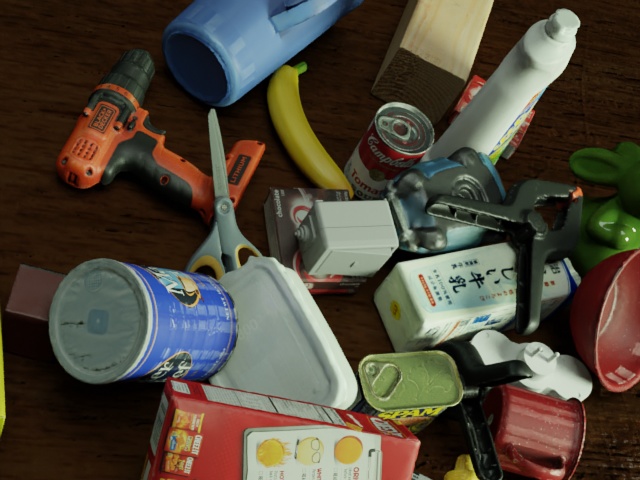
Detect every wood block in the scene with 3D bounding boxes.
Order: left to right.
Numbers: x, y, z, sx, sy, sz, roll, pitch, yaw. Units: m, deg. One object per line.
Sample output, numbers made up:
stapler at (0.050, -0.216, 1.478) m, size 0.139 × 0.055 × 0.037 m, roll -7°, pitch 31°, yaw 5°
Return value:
wood block at (0.144, -0.252, 1.300) m, size 0.090 × 0.091 × 0.206 m, roll 26°, pitch 53°, yaw -6°

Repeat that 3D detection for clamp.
clamp at (0.142, 0.156, 1.026) m, size 0.039 × 0.172 × 0.120 m, roll 14°, pitch 94°, yaw -21°
clamp at (0.217, 0.000, 1.102) m, size 0.209 × 0.036 × 0.164 m, roll -22°, pitch 77°, yaw -41°

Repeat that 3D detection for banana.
banana at (-0.018, -0.127, 1.188) m, size 0.069 × 0.037 × 0.198 m, roll -5°, pitch 62°, yaw -23°

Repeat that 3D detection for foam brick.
foam brick at (-0.251, 0.065, 0.948) m, size 0.051 × 0.078 × 0.053 m, roll 15°, pitch 54°, yaw -11°

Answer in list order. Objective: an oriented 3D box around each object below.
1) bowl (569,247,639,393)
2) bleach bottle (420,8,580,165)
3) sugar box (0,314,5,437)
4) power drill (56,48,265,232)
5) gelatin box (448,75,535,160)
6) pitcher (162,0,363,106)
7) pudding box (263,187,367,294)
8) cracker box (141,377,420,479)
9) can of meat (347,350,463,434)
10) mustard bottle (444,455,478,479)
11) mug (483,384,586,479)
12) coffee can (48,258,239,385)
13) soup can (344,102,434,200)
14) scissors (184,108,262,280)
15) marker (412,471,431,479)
bowl at (0.312, 0.076, 1.126) m, size 0.161 × 0.162 × 0.055 m, roll -32°, pitch 34°, yaw -34°
bleach bottle at (0.200, -0.152, 1.157) m, size 0.068 × 0.251 × 0.102 m, roll 45°, pitch 54°, yaw 9°
sugar box at (-0.294, 0.087, 0.906) m, size 0.048 × 0.093 × 0.176 m, roll 3°, pitch 59°, yaw -21°
power drill at (-0.156, -0.102, 1.106) m, size 0.187 × 0.057 × 0.184 m, roll 24°, pitch 57°, yaw -3°
gelatin box at (0.208, -0.150, 1.298) m, size 0.089 × 0.030 × 0.073 m, roll 32°, pitch 53°, yaw 0°
pitcher at (-0.055, -0.257, 1.190) m, size 0.145 × 0.149 × 0.242 m, roll 36°, pitch 57°, yaw 10°
pudding box at (-0.007, 0.001, 1.109) m, size 0.089 × 0.039 × 0.113 m, roll 1°, pitch 59°, yaw -21°
cracker box at (-0.043, 0.216, 0.890) m, size 0.213 × 0.072 × 0.164 m, roll 13°, pitch 97°, yaw -15°
can of meat at (0.071, 0.150, 1.018) m, size 0.102 × 0.084 × 0.057 m, roll -1°, pitch 60°, yaw -23°
mustard bottle at (0.129, 0.286, 0.970) m, size 0.096 × 0.058 × 0.191 m, roll 18°, pitch 54°, yaw -12°
mug at (0.202, 0.194, 1.033) m, size 0.081 × 0.093 × 0.117 m, roll 16°, pitch 24°, yaw -6°
coffee can at (-0.150, 0.073, 0.927) m, size 0.103 × 0.103 × 0.140 m, roll 61°, pitch 20°, yaw 20°
soup can at (0.073, -0.093, 1.161) m, size 0.068 × 0.102 × 0.068 m, roll 10°, pitch 56°, yaw -16°
scissors at (-0.110, -0.018, 1.041) m, size 0.096 × 0.016 × 0.202 m, roll -24°, pitch 99°, yaw -17°
marker at (0.050, 0.210, 1.012) m, size 0.121 × 0.020 × 0.020 m, roll 28°, pitch 53°, yaw -3°
